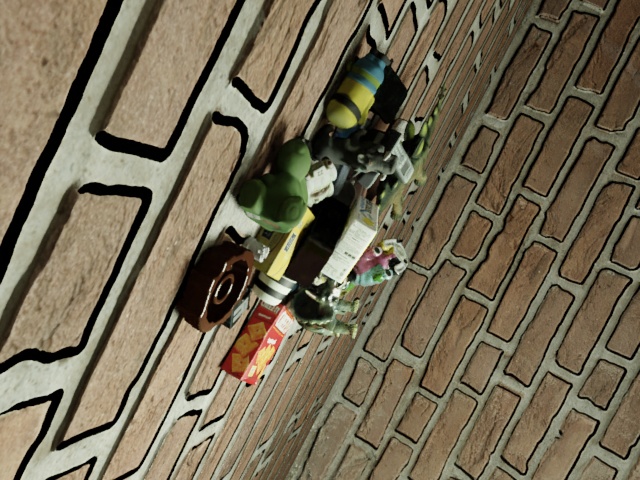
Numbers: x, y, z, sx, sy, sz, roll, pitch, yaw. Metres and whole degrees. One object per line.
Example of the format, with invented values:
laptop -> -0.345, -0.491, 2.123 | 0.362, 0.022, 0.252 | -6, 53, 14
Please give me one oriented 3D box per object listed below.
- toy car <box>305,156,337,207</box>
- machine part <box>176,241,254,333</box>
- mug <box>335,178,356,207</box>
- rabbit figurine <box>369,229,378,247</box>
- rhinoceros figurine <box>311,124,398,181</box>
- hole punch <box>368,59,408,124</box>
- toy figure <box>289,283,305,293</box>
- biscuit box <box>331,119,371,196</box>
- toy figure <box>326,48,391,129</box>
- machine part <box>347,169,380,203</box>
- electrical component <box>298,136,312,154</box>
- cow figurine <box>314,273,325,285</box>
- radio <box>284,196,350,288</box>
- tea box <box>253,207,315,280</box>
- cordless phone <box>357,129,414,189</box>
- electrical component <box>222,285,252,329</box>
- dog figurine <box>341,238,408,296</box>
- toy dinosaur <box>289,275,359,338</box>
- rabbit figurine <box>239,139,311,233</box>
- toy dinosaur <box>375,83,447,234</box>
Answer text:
toy car -> -0.006, -0.122, 1.166 | 0.073, 0.056, 0.201 | -29, 171, -8
machine part -> -0.194, 0.086, 1.018 | 0.179, 0.056, 0.179 | -55, 163, -27
mug -> 0.049, -0.111, 1.422 | 0.109, 0.081, 0.107 | -56, 174, -29
rabbit figurine -> 0.076, -0.034, 1.534 | 0.122, 0.163, 0.173 | -45, 143, -13
rhinoceros figurine -> 0.075, -0.189, 1.171 | 0.112, 0.190, 0.073 | -71, 174, -52
hole punch -> 0.132, -0.352, 1.285 | 0.142, 0.092, 0.115 | -56, 134, -11
toy figure -> -0.071, 0.112, 1.437 | 0.154, 0.064, 0.057 | 25, 59, -78
biscuit box -> 0.051, -0.208, 1.283 | 0.202, 0.059, 0.063 | -65, 163, 13
toy figure -> 0.077, -0.322, 1.143 | 0.089, 0.082, 0.180 | 17, 108, -55
machine part -> 0.135, -0.196, 1.519 | 0.201, 0.087, 0.200 | -44, 156, -43
electrical component -> -0.042, -0.175, 1.116 | 0.063, 0.021, 0.094 | -56, 164, -17
cow figurine -> -0.030, 0.116, 1.563 | 0.098, 0.068, 0.167 | -29, 144, -55
radio -> -0.003, -0.004, 1.285 | 0.131, 0.073, 0.230 | -55, -172, 34
tea box -> -0.087, -0.004, 1.179 | 0.169, 0.068, 0.098 | -60, 165, -4
cordless phone -> 0.163, -0.170, 1.308 | 0.146, 0.089, 0.184 | -59, 141, -10
electrical component -> -0.196, 0.145, 1.128 | 0.119, 0.048, 0.074 | -46, 157, -49
dog figurine -> 0.126, 0.086, 1.559 | 0.219, 0.108, 0.191 | -29, 176, 40
toy dinosaur -> -0.008, 0.202, 1.489 | 0.404, 0.192, 0.131 | 131, -26, -67
rabbit figurine -> -0.059, -0.102, 1.018 | 0.159, 0.121, 0.170 | 71, 41, -75
toy dinosaur -> 0.247, -0.221, 1.489 | 0.471, 0.105, 0.198 | -61, 161, -19
